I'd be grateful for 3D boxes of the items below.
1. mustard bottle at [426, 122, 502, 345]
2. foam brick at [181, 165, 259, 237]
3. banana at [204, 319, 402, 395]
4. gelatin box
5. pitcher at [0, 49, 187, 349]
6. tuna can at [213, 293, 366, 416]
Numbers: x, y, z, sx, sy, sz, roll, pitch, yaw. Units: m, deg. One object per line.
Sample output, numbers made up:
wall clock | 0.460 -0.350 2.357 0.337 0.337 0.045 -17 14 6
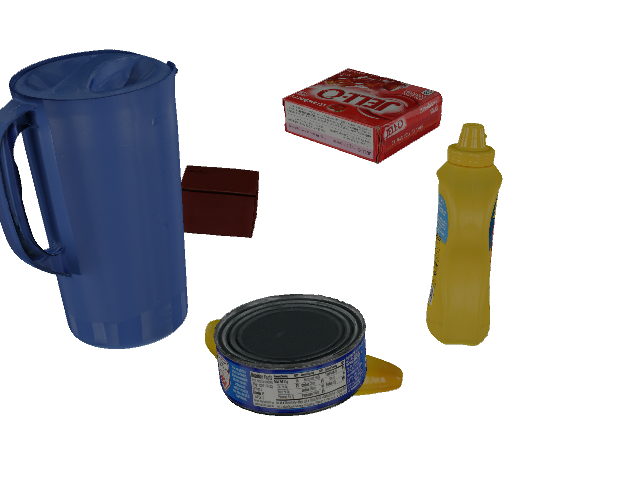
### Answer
mustard bottle | 0.129 -0.010 0.954 0.058 0.192 0.096 3 18 5
foam brick | -0.102 -0.040 1.082 0.078 0.051 0.053 5 31 1
banana | -0.030 0.087 0.828 0.198 0.037 0.069 14 24 43
gelatin box | 0.030 -0.091 0.756 0.089 0.030 0.073 22 38 36
pitcher | -0.186 -0.030 0.905 0.149 0.243 0.145 -5 26 -4
tuna can | -0.016 0.064 0.605 0.086 0.034 0.086 -3 23 1
